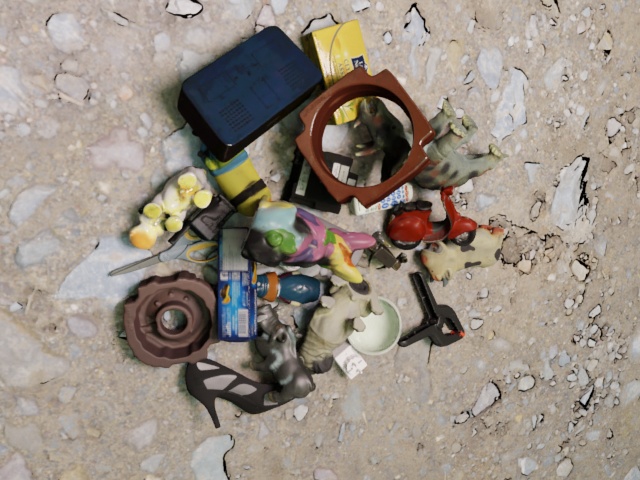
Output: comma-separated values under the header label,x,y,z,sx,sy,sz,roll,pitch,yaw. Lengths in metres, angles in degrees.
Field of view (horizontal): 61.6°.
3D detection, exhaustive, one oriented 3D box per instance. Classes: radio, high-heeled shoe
label,x,y,z,sx,sy,sz,roll,pitch,yaw
radio,-0.118,-0.249,0.901,0.131,0.073,0.229,48,64,-4
high-heeled shoe,-0.141,0.272,1.060,0.249,0.086,0.145,-9,72,-38

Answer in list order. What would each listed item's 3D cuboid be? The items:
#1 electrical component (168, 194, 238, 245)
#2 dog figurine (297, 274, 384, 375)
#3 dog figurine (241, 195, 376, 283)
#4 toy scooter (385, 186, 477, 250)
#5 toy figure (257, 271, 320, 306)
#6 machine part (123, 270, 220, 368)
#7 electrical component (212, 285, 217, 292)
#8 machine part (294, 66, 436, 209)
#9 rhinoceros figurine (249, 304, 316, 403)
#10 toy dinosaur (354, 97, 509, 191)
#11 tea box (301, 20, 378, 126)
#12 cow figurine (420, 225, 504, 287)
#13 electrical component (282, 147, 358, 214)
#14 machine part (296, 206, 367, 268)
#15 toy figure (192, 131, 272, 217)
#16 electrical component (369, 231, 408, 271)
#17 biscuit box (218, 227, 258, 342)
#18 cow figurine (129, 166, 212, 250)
label,x,y,z,sx,sy,sz,roll,pitch,yaw
electrical component,-0.205,-0.026,0.936,0.047,0.075,0.119,45,72,-19
dog figurine,0.028,0.169,1.087,0.121,0.190,0.172,43,40,13
dog figurine,-0.014,0.006,0.893,0.219,0.191,0.108,17,90,-9
toy scooter,0.220,-0.048,1.075,0.184,0.075,0.135,-2,129,14
toy figure,-0.076,0.093,1.038,0.154,0.064,0.057,6,136,-18
machine part,-0.262,0.142,0.965,0.179,0.056,0.179,-3,103,-12
electrical component,-0.174,0.111,1.021,0.094,0.021,0.063,4,99,-18
machine part,0.077,-0.170,0.916,0.201,0.087,0.201,-36,83,12
rhinoceros figurine,-0.078,0.215,1.024,0.073,0.112,0.190,-9,65,-50
toy dinosaur,0.235,-0.159,1.072,0.192,0.131,0.404,-39,144,28
tea box,0.039,-0.307,0.996,0.098,0.068,0.169,-23,108,-15
cow figurine,0.303,0.031,1.166,0.195,0.085,0.127,-3,96,-22
electrical component,0.006,-0.113,1.029,0.134,0.058,0.114,14,98,-24
machine part,-0.002,-0.003,1.034,0.243,0.079,0.079,25,91,-27
toy figure,-0.154,-0.122,0.946,0.082,0.089,0.180,-29,112,-6
electrical component,0.135,0.022,1.093,0.102,0.078,0.045,40,102,-21
biscuit box,-0.147,0.080,0.966,0.059,0.063,0.202,-1,85,5
cow figurine,-0.261,-0.059,0.924,0.167,0.098,0.068,-39,117,10
